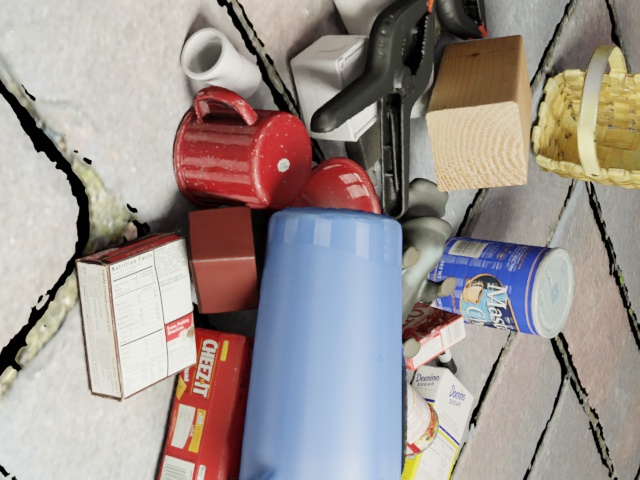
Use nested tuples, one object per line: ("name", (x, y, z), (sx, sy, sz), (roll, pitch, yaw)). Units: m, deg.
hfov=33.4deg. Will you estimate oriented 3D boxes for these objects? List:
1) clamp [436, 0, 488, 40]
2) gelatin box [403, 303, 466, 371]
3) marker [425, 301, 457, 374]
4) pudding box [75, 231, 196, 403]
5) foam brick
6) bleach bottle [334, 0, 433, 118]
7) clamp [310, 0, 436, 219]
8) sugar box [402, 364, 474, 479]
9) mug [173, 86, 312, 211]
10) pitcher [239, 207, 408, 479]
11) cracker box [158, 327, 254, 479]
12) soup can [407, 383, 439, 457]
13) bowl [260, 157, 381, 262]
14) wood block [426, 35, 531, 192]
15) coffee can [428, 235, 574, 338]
("clamp", (0.136, -0.281, 1.159), (0.120, 0.039, 0.171), (-47, 126, -31))
("gelatin box", (0.098, 0.100, 1.132), (0.089, 0.073, 0.030), (-26, 117, -36))
("marker", (0.140, 0.117, 1.254), (0.020, 0.020, 0.121), (-53, 136, -35))
("pudding box", (-0.141, 0.057, 0.830), (0.089, 0.039, 0.113), (-22, 112, -52))
("foam brick", (-0.077, 0.016, 0.864), (0.078, 0.051, 0.053), (89, -4, -54))
("bleach bottle", (0.060, -0.221, 1.042), (0.102, 0.068, 0.251), (-55, 139, -33))
("clamp", (0.068, -0.135, 0.980), (0.164, 0.036, 0.210), (53, 52, -47))
("sugar box", (0.120, 0.241, 1.229), (0.093, 0.048, 0.176), (47, 55, -48))
("mug", (-0.064, -0.077, 0.874), (0.093, 0.082, 0.117), (-52, 135, -36))
("pitcher", (0.012, 0.100, 0.856), (0.149, 0.145, 0.243), (136, -42, -84))
("cracker box", (-0.044, 0.173, 0.959), (0.213, 0.072, 0.164), (20, 79, -55))
("soup can", (0.076, 0.181, 1.135), (0.102, 0.069, 0.068), (48, 58, -47))
("bowl", (-0.007, 0.001, 0.993), (0.161, 0.055, 0.162), (-15, 108, -53))
("wood block", (0.172, -0.138, 1.127), (0.206, 0.091, 0.090), (-68, 149, -59))
("coffee can", (0.207, 0.052, 1.231), (0.102, 0.141, 0.103), (-14, 108, -53))
